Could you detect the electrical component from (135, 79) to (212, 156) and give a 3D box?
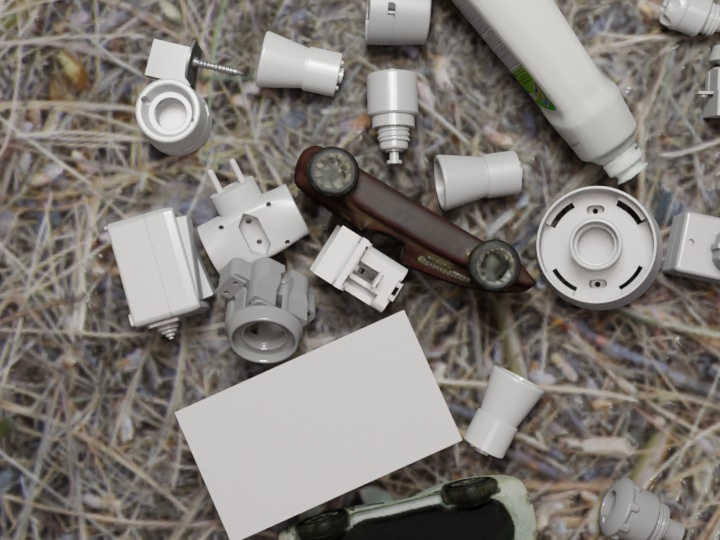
[{"bbox_3d":[-0.147,-0.120,0.843,0.055,0.047,0.055,0,87,0],"label":"electrical component"}]

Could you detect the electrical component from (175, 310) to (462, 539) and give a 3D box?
[{"bbox_3d":[-0.031,0.117,0.824,0.186,0.060,0.105,-24,87,-1],"label":"electrical component"}]

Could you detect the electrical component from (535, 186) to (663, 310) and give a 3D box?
[{"bbox_3d":[0.187,-0.018,0.841,0.099,0.064,0.099,-1,87,14],"label":"electrical component"}]

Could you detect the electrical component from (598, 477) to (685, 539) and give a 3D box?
[{"bbox_3d":[0.219,0.192,0.828,0.062,0.048,0.048,25,87,-6],"label":"electrical component"}]

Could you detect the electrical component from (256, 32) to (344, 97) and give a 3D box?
[{"bbox_3d":[-0.046,-0.160,0.848,0.065,0.044,0.044,11,87,-4],"label":"electrical component"}]

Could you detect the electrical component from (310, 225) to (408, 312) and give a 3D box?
[{"bbox_3d":[0.000,0.000,0.821,0.064,0.081,0.042,33,90,-7],"label":"electrical component"}]

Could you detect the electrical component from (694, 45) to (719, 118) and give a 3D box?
[{"bbox_3d":[0.298,-0.148,0.845,0.066,0.048,0.055,1,95,0],"label":"electrical component"}]

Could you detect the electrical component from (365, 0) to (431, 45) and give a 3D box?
[{"bbox_3d":[0.030,-0.203,0.844,0.047,0.055,0.055,3,87,-3],"label":"electrical component"}]

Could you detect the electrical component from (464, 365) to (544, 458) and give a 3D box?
[{"bbox_3d":[0.109,0.112,0.834,0.044,0.044,0.065,27,92,1],"label":"electrical component"}]

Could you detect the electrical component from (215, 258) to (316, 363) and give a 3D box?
[{"bbox_3d":[-0.071,0.033,0.816,0.078,0.057,0.058,28,130,-26],"label":"electrical component"}]

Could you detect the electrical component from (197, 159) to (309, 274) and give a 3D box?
[{"bbox_3d":[-0.091,-0.047,0.835,0.077,0.043,0.079,-26,105,-1],"label":"electrical component"}]

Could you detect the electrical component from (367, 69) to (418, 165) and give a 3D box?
[{"bbox_3d":[0.026,-0.122,0.846,0.040,0.040,0.078,-1,87,0],"label":"electrical component"}]

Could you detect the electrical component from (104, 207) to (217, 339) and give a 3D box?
[{"bbox_3d":[-0.149,0.004,0.829,0.061,0.061,0.096,-16,87,-1],"label":"electrical component"}]

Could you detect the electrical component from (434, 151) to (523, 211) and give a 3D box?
[{"bbox_3d":[0.094,-0.073,0.844,0.065,0.044,0.044,-8,87,-5],"label":"electrical component"}]

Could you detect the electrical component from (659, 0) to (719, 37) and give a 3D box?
[{"bbox_3d":[0.271,-0.201,0.853,0.061,0.035,0.035,20,87,-1],"label":"electrical component"}]

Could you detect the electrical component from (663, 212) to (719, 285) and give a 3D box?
[{"bbox_3d":[0.286,-0.014,0.822,0.083,0.075,0.047,12,87,1],"label":"electrical component"}]
